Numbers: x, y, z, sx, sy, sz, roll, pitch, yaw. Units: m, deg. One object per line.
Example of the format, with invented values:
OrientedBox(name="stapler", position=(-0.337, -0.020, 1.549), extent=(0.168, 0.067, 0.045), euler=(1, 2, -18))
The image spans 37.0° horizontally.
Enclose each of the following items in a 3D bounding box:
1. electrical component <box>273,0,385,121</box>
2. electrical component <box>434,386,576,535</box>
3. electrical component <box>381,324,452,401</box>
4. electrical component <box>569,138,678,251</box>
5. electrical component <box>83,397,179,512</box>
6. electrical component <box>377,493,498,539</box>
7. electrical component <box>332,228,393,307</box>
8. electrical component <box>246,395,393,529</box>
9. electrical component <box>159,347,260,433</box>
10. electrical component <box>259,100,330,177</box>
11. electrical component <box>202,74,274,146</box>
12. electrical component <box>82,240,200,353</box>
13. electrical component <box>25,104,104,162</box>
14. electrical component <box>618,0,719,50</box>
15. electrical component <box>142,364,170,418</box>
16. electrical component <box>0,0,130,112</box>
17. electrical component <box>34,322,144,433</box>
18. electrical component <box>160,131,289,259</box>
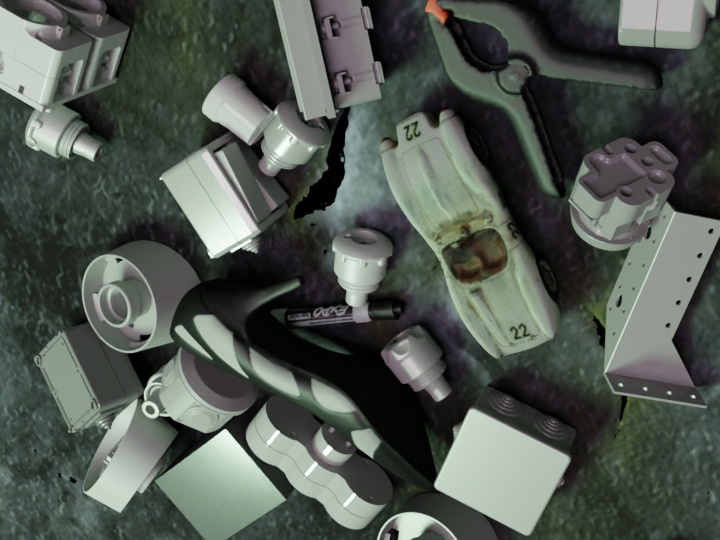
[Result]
OrientedBox(name="electrical component", position=(-0.026, -0.179, 0.788), extent=(0.063, 0.078, 0.121), euler=(-14, 108, -4))
OrientedBox(name="electrical component", position=(0.121, 0.154, 0.883), extent=(0.100, 0.048, 0.099), euler=(26, 118, 10))
OrientedBox(name="electrical component", position=(0.050, 0.079, 0.882), extent=(0.043, 0.043, 0.062), euler=(-34, 98, 29))
OrientedBox(name="electrical component", position=(0.182, -0.051, 0.759), extent=(0.058, 0.078, 0.057), euler=(51, 153, 27))
OrientedBox(name="electrical component", position=(-0.216, 0.172, 0.999), extent=(0.064, 0.099, 0.099), euler=(36, 120, -3))
OrientedBox(name="electrical component", position=(0.067, 0.247, 0.949), extent=(0.099, 0.064, 0.099), euler=(8, 105, 30))
OrientedBox(name="electrical component", position=(0.000, 0.000, 0.869), extent=(0.048, 0.048, 0.062), euler=(16, 123, 15))
OrientedBox(name="electrical component", position=(-0.027, 0.157, 0.941), extent=(0.138, 0.052, 0.073), euler=(39, 120, 2))
OrientedBox(name="electrical component", position=(-0.133, 0.098, 0.943), extent=(0.080, 0.080, 0.051), euler=(46, 125, -2))
OrientedBox(name="electrical component", position=(-0.057, -0.100, 0.849), extent=(0.048, 0.048, 0.062), euler=(44, 125, 0))
OrientedBox(name="electrical component", position=(-0.095, -0.126, 0.854), extent=(0.046, 0.040, 0.040), euler=(40, 120, 5))
OrientedBox(name="electrical component", position=(-0.196, 0.024, 0.959), extent=(0.099, 0.064, 0.099), euler=(10, 109, 31))
OrientedBox(name="electrical component", position=(-0.251, -0.115, 0.920), extent=(0.062, 0.048, 0.048), euler=(29, 119, 1))
OrientedBox(name="electrical component", position=(0.204, -0.194, 0.700), extent=(0.059, 0.053, 0.095), euler=(8, 114, 19))
OrientedBox(name="electrical component", position=(-0.174, 0.112, 0.974), extent=(0.043, 0.062, 0.043), euler=(8, 114, 19))
OrientedBox(name="electrical component", position=(-0.292, -0.209, 0.861), extent=(0.186, 0.105, 0.060), euler=(30, 119, 7))
OrientedBox(name="electrical component", position=(-0.242, 0.101, 0.986), extent=(0.062, 0.061, 0.096), euler=(-39, 75, 40))
OrientedBox(name="electrical component", position=(-0.103, -0.059, 0.874), extent=(0.061, 0.061, 0.096), euler=(-28, 100, 28))
